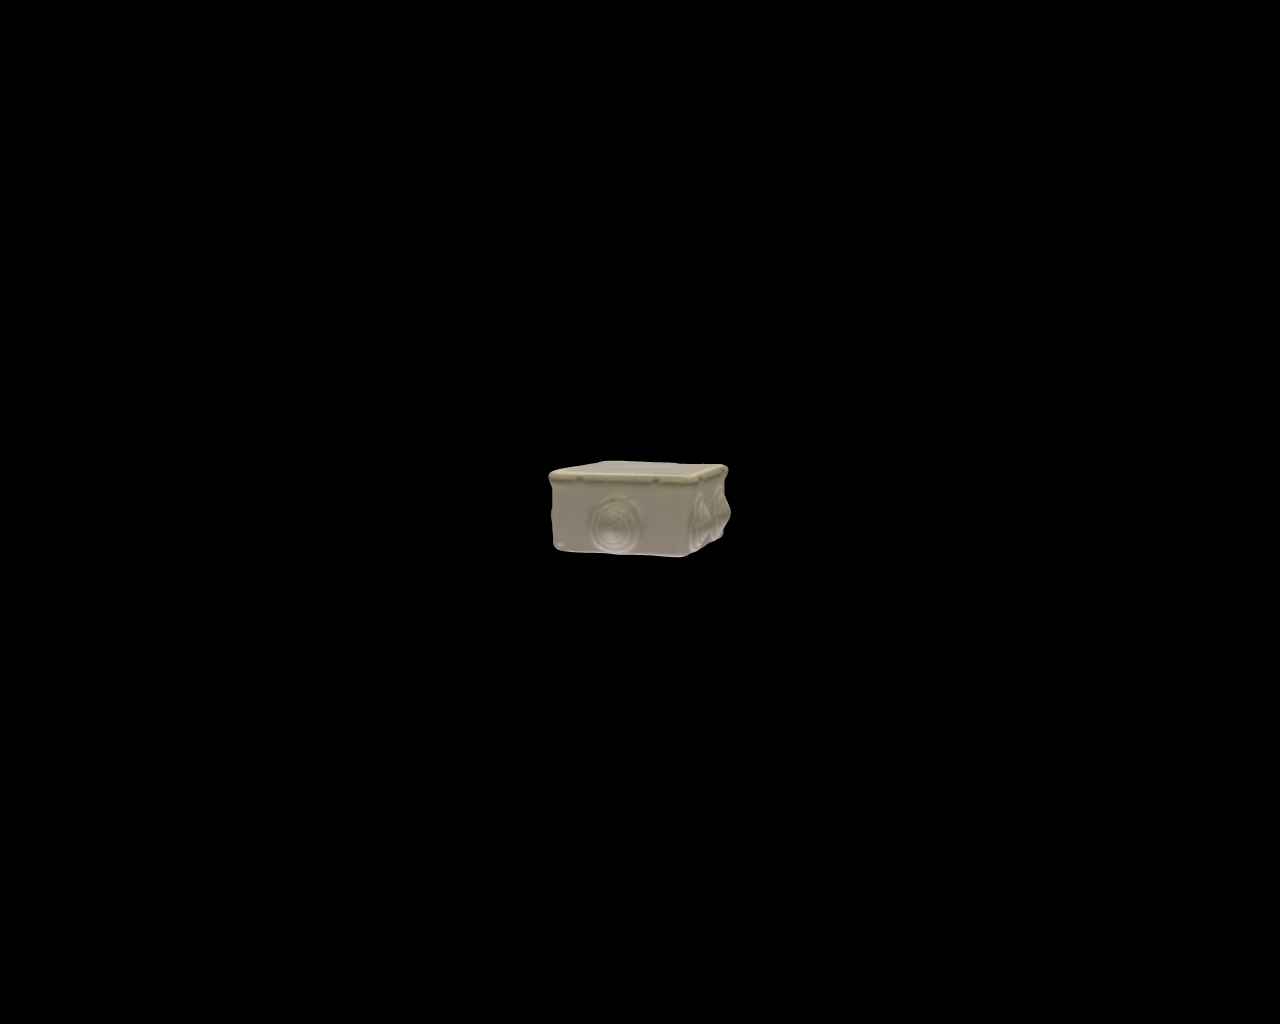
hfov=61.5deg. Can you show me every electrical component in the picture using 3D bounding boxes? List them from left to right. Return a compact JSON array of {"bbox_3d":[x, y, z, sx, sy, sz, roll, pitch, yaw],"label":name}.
[{"bbox_3d":[0.001,-0.003,0.650,0.100,0.048,0.100,3,8,19],"label":"electrical component"}]
